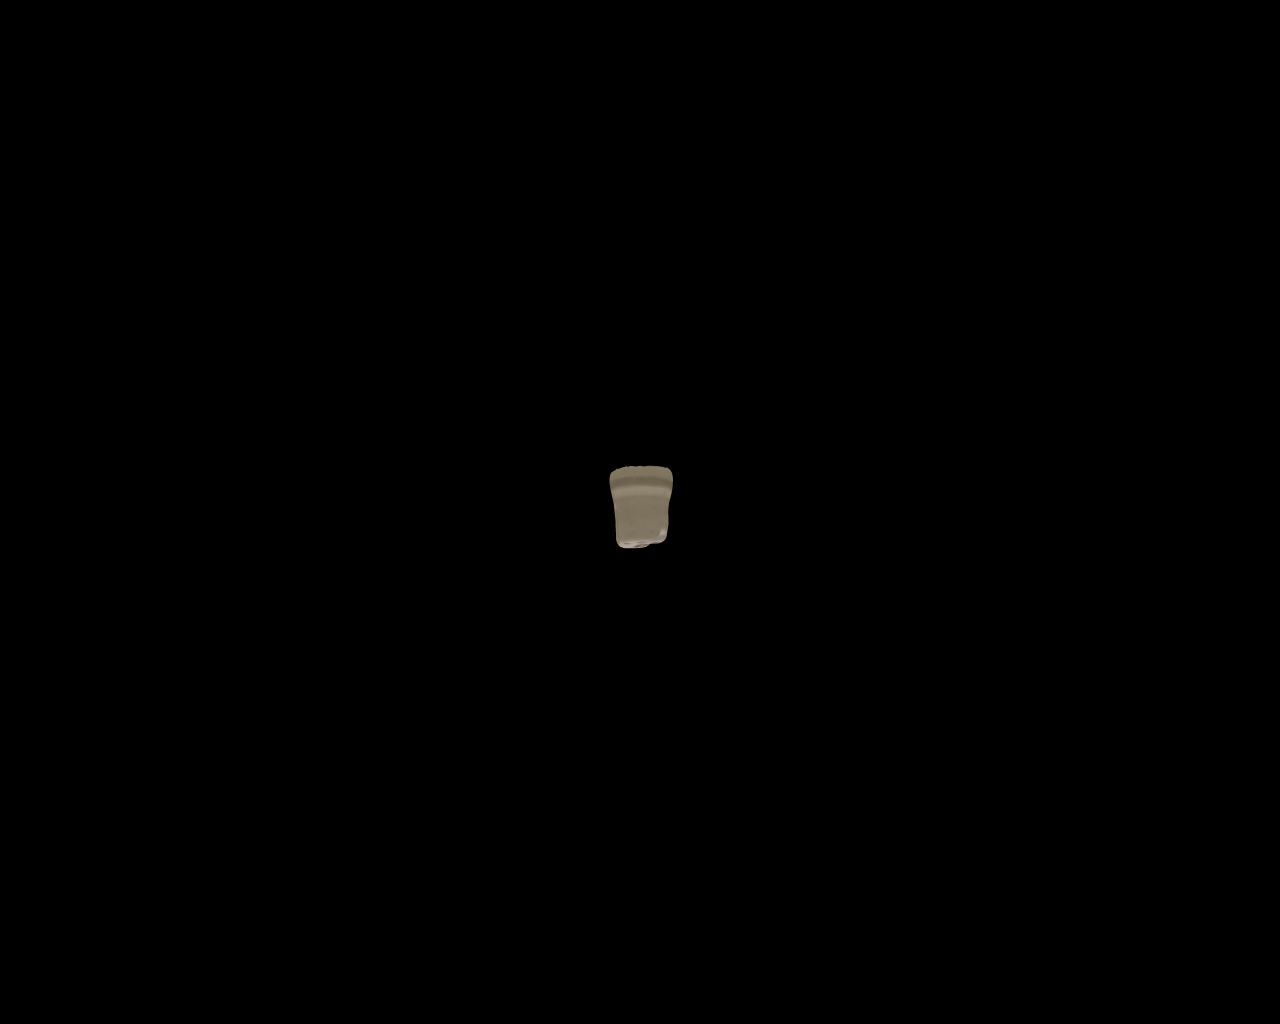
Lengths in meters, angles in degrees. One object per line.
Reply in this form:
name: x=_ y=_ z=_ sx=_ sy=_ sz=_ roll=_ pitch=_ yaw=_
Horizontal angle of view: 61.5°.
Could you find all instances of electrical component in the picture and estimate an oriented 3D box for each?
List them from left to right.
electrical component: x=0.001 y=-0.003 z=0.650 sx=0.040 sy=0.046 sz=0.040 roll=0 pitch=-11 yaw=0
